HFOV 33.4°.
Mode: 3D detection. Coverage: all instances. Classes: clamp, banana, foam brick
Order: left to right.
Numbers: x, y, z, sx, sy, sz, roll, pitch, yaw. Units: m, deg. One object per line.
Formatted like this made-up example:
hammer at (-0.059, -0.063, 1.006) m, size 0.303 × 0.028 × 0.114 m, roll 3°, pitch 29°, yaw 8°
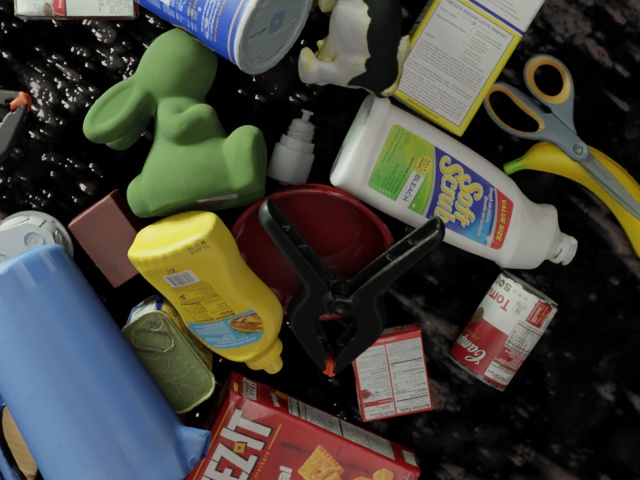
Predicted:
clamp at (-0.344, -0.081, 1.003) m, size 0.171 × 0.039 × 0.120 m, roll -22°, pitch 103°, yaw 0°
foam brick at (-0.196, -0.002, 1.025) m, size 0.053 × 0.051 × 0.078 m, roll -34°, pitch 102°, yaw 3°
clamp at (0.030, 0.048, 0.993) m, size 0.164 × 0.036 × 0.210 m, roll 2°, pitch 131°, yaw 3°
banana at (0.280, -0.046, 1.065) m, size 0.197 × 0.037 × 0.070 m, roll 33°, pitch 119°, yaw -8°

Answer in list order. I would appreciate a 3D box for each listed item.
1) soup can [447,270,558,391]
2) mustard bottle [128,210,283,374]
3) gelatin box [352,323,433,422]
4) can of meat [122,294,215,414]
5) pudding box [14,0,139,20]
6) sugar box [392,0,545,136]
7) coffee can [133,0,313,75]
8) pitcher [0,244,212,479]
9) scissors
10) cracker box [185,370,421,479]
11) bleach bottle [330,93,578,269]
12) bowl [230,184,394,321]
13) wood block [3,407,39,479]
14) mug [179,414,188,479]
soup can at (0.183, 0.090, 1.065) m, size 0.068 × 0.068 × 0.102 m, roll 31°, pitch 97°, yaw -10°
mustard bottle at (-0.089, 0.059, 1.002) m, size 0.096 × 0.058 × 0.191 m, roll -14°, pitch 127°, yaw 29°
gelatin box at (0.071, 0.135, 1.084) m, size 0.073 × 0.030 × 0.089 m, roll -11°, pitch 103°, yaw -4°
can of meat at (-0.146, 0.106, 1.033) m, size 0.057 × 0.084 × 0.102 m, roll -35°, pitch 102°, yaw 3°
pudding box at (-0.224, -0.249, 0.980) m, size 0.113 × 0.039 × 0.090 m, roll -1°, pitch 100°, yaw -7°
sugar box at (0.139, -0.198, 1.017) m, size 0.093 × 0.048 × 0.176 m, roll 31°, pitch 94°, yaw -10°
coffee can at (-0.090, -0.223, 0.936) m, size 0.140 × 0.102 × 0.103 m, roll 34°, pitch 97°, yaw 18°
pitcher at (-0.223, 0.136, 0.940) m, size 0.149 × 0.145 × 0.243 m, roll -30°, pitch 86°, yaw -35°
scissors at (0.253, -0.105, 1.027) m, size 0.202 × 0.016 × 0.096 m, roll 32°, pitch 86°, yaw 10°
cracker box at (-0.028, 0.253, 1.078) m, size 0.213 × 0.072 × 0.164 m, roll 25°, pitch 98°, yaw -8°
bleach bottle at (0.141, -0.046, 1.039) m, size 0.250 × 0.068 × 0.102 m, roll 24°, pitch 98°, yaw -11°
bowl at (-0.007, 0.001, 1.020) m, size 0.162 × 0.055 × 0.162 m, roll 3°, pitch 130°, yaw 3°
wood block at (-0.357, 0.155, 1.023) m, size 0.206 × 0.090 × 0.091 m, roll 20°, pitch 100°, yaw -9°
mug at (-0.169, 0.210, 1.053) m, size 0.093 × 0.081 × 0.117 m, roll -15°, pitch 102°, yaw -1°
